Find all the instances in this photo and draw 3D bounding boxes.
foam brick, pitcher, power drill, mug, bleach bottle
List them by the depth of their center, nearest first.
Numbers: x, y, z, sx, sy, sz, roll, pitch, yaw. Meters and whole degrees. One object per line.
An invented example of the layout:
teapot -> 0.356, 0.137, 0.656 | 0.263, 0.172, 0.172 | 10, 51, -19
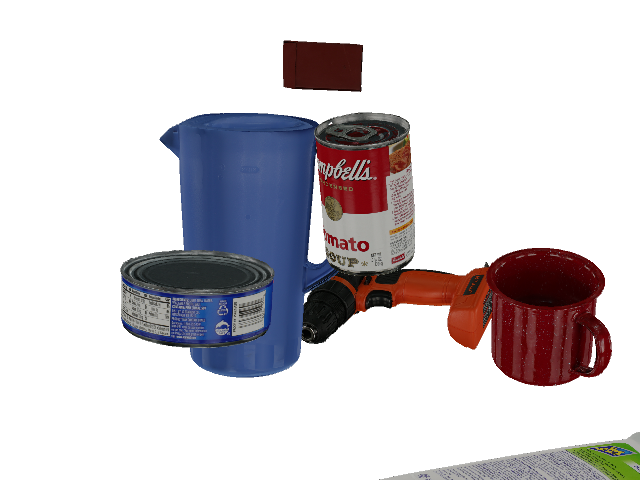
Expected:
bleach bottle -> 0.159, 0.162, 0.633 | 0.250, 0.068, 0.103 | -7, 20, -21
mug -> 0.188, 0.068, 0.860 | 0.093, 0.081, 0.117 | -22, 35, -29
pitcher -> -0.059, 0.001, 1.013 | 0.144, 0.243, 0.149 | -10, 18, -38
power drill -> 0.083, 0.065, 1.136 | 0.188, 0.057, 0.184 | 9, 31, 21
foam brick -> 0.002, -0.190, 1.164 | 0.078, 0.051, 0.053 | 0, 12, -16

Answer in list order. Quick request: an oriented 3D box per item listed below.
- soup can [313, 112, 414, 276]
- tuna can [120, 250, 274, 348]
soup can -> 0.033, -0.034, 0.774 | 0.068, 0.102, 0.068 | -4, 26, 2
tuna can -> -0.069, 0.032, 0.600 | 0.086, 0.034, 0.086 | 3, 13, -1
